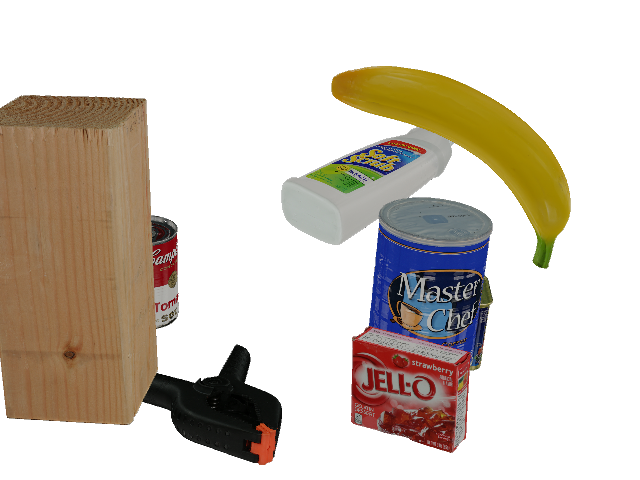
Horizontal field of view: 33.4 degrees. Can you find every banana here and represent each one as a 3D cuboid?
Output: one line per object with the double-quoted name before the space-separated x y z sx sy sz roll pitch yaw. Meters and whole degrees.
"banana" 0.100 -0.064 0.713 0.197 0.070 0.037 40 11 -6

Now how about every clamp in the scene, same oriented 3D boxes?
"clamp" -0.088 0.136 0.929 0.164 0.036 0.210 -6 18 -39

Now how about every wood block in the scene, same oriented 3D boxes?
"wood block" -0.167 0.012 0.728 0.091 0.206 0.090 3 20 4

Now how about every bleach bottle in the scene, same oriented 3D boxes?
"bleach bottle" 0.073 -0.084 1.324 0.103 0.068 0.250 27 45 35

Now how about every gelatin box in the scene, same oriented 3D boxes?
"gelatin box" 0.066 0.111 0.802 0.089 0.073 0.030 12 23 29

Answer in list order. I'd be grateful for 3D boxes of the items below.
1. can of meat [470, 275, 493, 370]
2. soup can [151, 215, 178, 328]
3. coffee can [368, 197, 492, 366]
"can of meat" 0.161 0.090 1.222 0.057 0.084 0.102 6 19 2
"soup can" -0.183 0.034 1.115 0.068 0.102 0.068 2 25 -1
"coffee can" 0.099 0.043 0.986 0.103 0.140 0.103 4 23 -2
